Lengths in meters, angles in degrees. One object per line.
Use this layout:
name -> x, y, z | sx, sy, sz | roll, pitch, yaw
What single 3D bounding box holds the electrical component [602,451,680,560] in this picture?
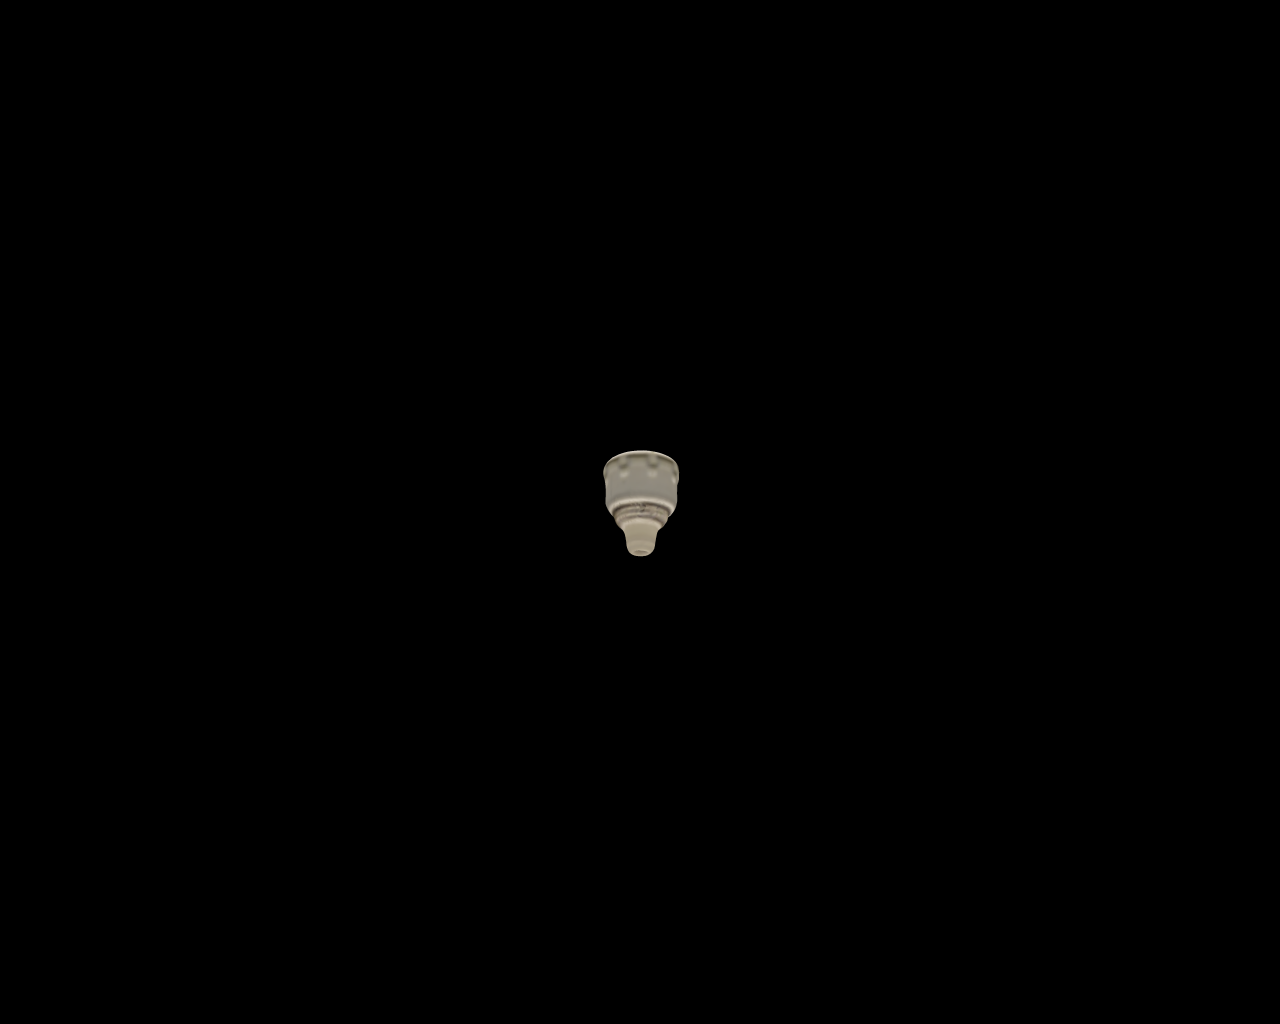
electrical component -> 0.001, -0.003, 0.650 | 0.048, 0.062, 0.048 | 0, -23, 0
